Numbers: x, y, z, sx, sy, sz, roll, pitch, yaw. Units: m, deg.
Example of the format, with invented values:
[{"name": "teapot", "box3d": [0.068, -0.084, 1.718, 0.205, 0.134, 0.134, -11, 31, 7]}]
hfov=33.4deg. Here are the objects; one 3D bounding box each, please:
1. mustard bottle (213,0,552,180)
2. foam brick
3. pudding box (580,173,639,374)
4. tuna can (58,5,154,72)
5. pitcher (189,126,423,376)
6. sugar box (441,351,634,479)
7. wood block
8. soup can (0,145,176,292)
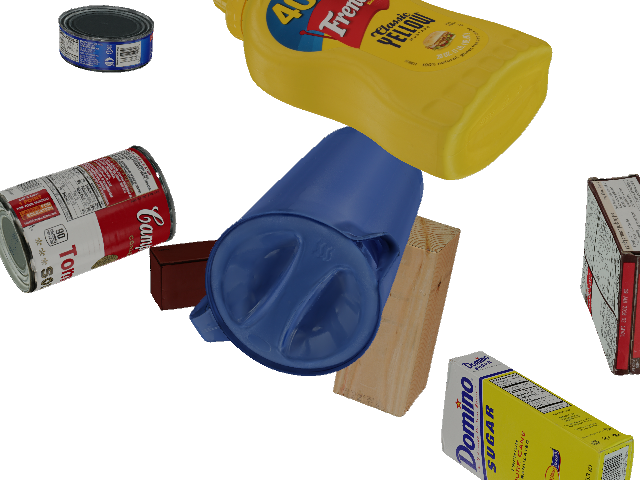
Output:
[{"name": "mustard bottle", "box3d": [0.018, -0.102, 0.564, 0.192, 0.058, 0.096, 28, 53, 29]}, {"name": "foam brick", "box3d": [-0.132, 0.034, 1.093, 0.078, 0.051, 0.053, -7, 20, -20]}, {"name": "pudding box", "box3d": [0.198, 0.020, 0.692, 0.039, 0.090, 0.113, -3, 28, 2]}, {"name": "tuna can", "box3d": [-0.196, -0.185, 0.977, 0.086, 0.034, 0.086, 6, 31, -4]}, {"name": "pitcher", "box3d": [0.001, -0.003, 0.866, 0.149, 0.145, 0.242, 17, 28, 9]}, {"name": "sugar box", "box3d": [0.170, 0.167, 0.869, 0.048, 0.093, 0.176, -10, 22, -34]}, {"name": "wood block", "box3d": [0.086, 0.081, 1.212, 0.090, 0.206, 0.090, 18, 24, 19]}, {"name": "soup can", "box3d": [-0.154, -0.015, 0.690, 0.102, 0.068, 0.069, -23, 11, -28]}]
